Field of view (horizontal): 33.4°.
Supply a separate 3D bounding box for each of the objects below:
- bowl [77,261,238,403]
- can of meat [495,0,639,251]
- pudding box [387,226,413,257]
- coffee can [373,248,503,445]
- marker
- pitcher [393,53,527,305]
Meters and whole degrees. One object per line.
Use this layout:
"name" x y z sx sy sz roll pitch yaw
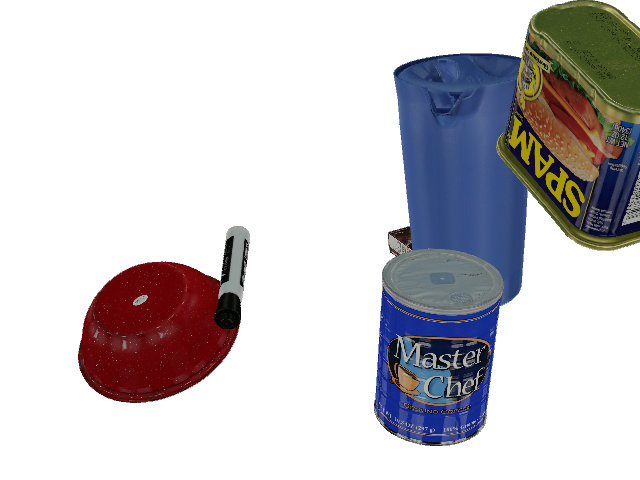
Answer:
"bowl" -0.159 0.071 0.997 0.162 0.162 0.055 0 -44 19
"can of meat" 0.138 -0.060 0.539 0.057 0.084 0.102 -15 47 -18
"pudding box" 0.171 0.004 1.600 0.113 0.039 0.090 -18 27 -20
"coffee can" 0.101 0.092 0.932 0.103 0.140 0.103 1 28 -1
"marker" -0.065 0.027 0.788 0.020 0.020 0.121 0 31 0
"pitcher" 0.149 -0.062 1.064 0.149 0.243 0.145 -14 25 -21
